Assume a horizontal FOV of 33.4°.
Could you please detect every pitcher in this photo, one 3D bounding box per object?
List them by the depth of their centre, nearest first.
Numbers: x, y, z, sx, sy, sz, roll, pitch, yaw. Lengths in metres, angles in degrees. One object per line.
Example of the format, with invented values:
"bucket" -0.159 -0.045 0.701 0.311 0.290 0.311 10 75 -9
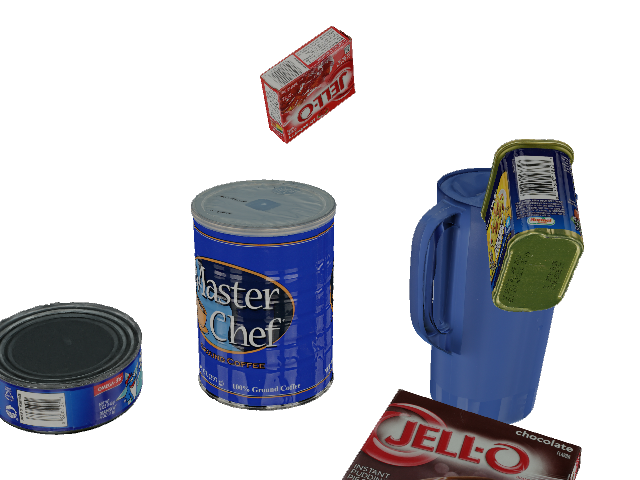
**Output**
"pitcher" 0.163 0.058 1.055 0.149 0.243 0.145 6 21 7

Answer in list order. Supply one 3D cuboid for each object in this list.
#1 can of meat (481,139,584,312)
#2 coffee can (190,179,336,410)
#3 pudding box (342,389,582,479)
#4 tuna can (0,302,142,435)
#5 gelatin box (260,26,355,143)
"can of meat" 0.152 -0.008 0.769 0.057 0.084 0.102 2 -36 -1
"coffee can" -0.041 0.038 0.778 0.103 0.140 0.103 0 21 0
"pudding box" 0.077 0.134 0.585 0.114 0.039 0.089 17 34 18
"tuna can" -0.141 0.069 0.588 0.086 0.034 0.086 1 27 -1
"gelatin box" -0.009 -0.141 0.966 0.089 0.030 0.073 -38 -28 -19
